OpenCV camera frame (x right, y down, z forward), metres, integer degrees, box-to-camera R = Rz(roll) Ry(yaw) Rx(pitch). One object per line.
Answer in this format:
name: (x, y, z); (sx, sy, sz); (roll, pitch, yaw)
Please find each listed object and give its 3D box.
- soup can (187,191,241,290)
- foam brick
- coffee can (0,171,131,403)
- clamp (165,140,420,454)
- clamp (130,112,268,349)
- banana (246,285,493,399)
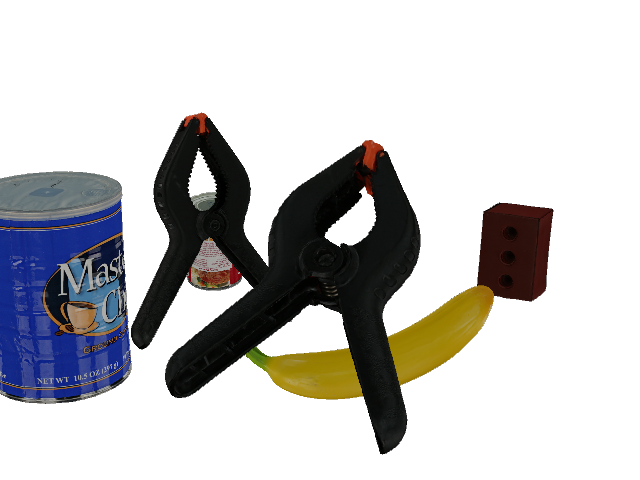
soup can: (-0.130, 0.000, 1.295); (0.068, 0.102, 0.068); (1, 26, 0)
foam brick: (0.174, 0.010, 0.954); (0.053, 0.078, 0.051); (8, 16, 24)
coffee can: (-0.190, 0.031, 0.763); (0.103, 0.140, 0.103); (0, 18, 0)
clamp: (0.012, 0.026, 0.537); (0.120, 0.171, 0.039); (23, -26, 15)
clamp: (-0.095, -0.009, 0.976); (0.164, 0.210, 0.036); (0, 0, -34)
banana: (0.046, 0.080, 0.798); (0.197, 0.070, 0.037); (-13, -36, -9)
